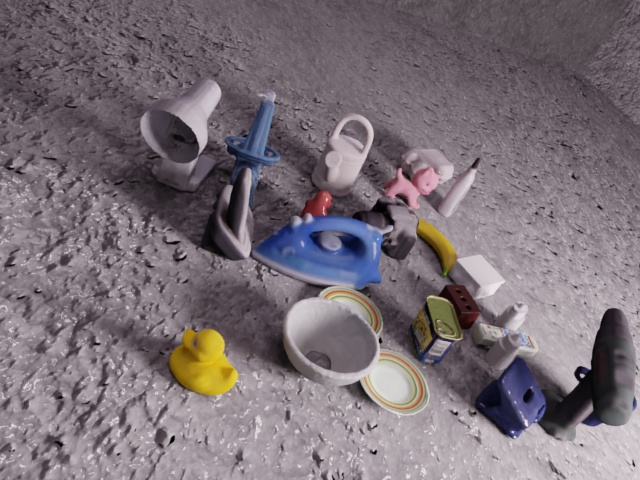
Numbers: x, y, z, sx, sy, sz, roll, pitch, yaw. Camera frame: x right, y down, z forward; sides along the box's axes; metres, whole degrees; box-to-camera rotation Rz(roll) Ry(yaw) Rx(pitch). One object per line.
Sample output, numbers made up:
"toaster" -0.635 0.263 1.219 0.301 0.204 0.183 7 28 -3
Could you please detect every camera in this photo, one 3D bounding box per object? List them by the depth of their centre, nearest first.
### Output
"camera" 0.138 -0.042 1.269 0.137 0.100 0.143 9 39 -23

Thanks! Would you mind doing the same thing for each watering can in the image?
"watering can" 0.059 -0.201 1.338 0.101 0.194 0.173 19 36 -10

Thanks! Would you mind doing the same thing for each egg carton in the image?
"egg carton" 0.299 -0.204 1.597 0.151 0.069 0.107 -7 47 -37

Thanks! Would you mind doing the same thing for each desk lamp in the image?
"desk lamp" -0.265 -0.204 1.125 0.118 0.213 0.203 25 36 -2

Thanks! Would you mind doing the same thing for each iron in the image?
"iron" 0.010 0.004 1.097 0.259 0.141 0.118 11 38 -20

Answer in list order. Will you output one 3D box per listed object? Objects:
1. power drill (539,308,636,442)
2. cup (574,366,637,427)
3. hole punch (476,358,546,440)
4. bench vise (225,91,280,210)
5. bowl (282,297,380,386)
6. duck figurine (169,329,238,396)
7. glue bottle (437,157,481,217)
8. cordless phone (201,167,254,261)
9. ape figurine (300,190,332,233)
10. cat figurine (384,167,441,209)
"power drill" 0.480 0.253 1.021 0.075 0.208 0.230 26 36 0
"cup" 0.516 0.300 1.082 0.117 0.095 0.092 37 37 15
"hole punch" 0.350 0.277 1.011 0.101 0.091 0.109 42 38 20
"bench vise" -0.126 -0.181 1.176 0.122 0.219 0.207 6 40 -26
"bowl" 0.008 0.178 0.936 0.168 0.074 0.167 17 37 -13
"duck figurine" -0.162 0.170 0.832 0.104 0.086 0.078 30 36 6
"glue bottle" 0.365 -0.140 1.469 0.037 0.173 0.078 38 37 16
"cordless phone" -0.147 -0.069 1.054 0.094 0.185 0.147 15 37 -15
"ape figurine" -0.002 -0.065 1.219 0.076 0.092 0.077 -13 51 -41
"cat figurine" 0.241 -0.147 1.449 0.128 0.117 0.067 15 37 -15
